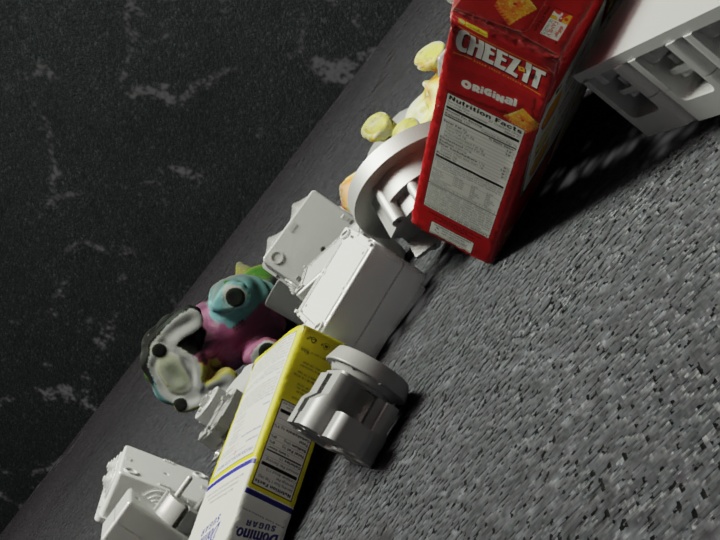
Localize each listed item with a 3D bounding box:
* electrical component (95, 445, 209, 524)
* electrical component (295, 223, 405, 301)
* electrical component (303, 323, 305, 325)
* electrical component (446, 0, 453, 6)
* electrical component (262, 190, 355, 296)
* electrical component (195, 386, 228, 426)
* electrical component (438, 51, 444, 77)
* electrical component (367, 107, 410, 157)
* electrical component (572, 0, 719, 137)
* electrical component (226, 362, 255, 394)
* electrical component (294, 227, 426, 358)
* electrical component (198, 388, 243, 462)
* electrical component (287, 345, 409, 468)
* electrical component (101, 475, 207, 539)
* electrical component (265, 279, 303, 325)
[{"bbox_3d":[-0.181,0.201,0.953,0.100,0.100,0.048,-140,74,-80],"label":"electrical component"},{"bbox_3d":[0.000,0.000,0.933,0.096,0.061,0.061,-42,14,19],"label":"electrical component"},{"bbox_3d":[-0.043,0.075,0.911,0.063,0.042,0.081,-58,11,-30],"label":"electrical component"},{"bbox_3d":[0.117,-0.228,0.895,0.061,0.150,0.089,-50,11,14],"label":"electrical component"},{"bbox_3d":[-0.034,-0.016,1.019,0.099,0.100,0.048,-55,-3,-7],"label":"electrical component"},{"bbox_3d":[-0.114,0.134,0.962,0.044,0.065,0.044,-51,11,13],"label":"electrical component"},{"bbox_3d":[0.105,-0.155,0.828,0.047,0.083,0.075,-48,-11,-5],"label":"electrical component"},{"bbox_3d":[0.047,-0.133,1.172,0.080,0.051,0.080,-51,11,13],"label":"electrical component"},{"bbox_3d":[0.180,-0.123,0.515,0.089,0.062,0.150,-55,10,-10],"label":"electrical component"},{"bbox_3d":[-0.100,0.115,1.024,0.077,0.044,0.079,-47,12,30],"label":"electrical component"},{"bbox_3d":[-0.001,0.026,0.824,0.096,0.061,0.062,-59,24,2],"label":"electrical component"},{"bbox_3d":[-0.093,0.134,0.880,0.042,0.064,0.081,-40,16,49],"label":"electrical component"},{"bbox_3d":[-0.005,0.084,0.672,0.057,0.058,0.078,-59,12,-14],"label":"electrical component"},{"bbox_3d":[-0.148,0.199,0.851,0.075,0.083,0.047,-54,10,-6],"label":"electrical component"},{"bbox_3d":[-0.052,0.009,1.104,0.099,0.064,0.099,-51,11,13],"label":"electrical component"}]
